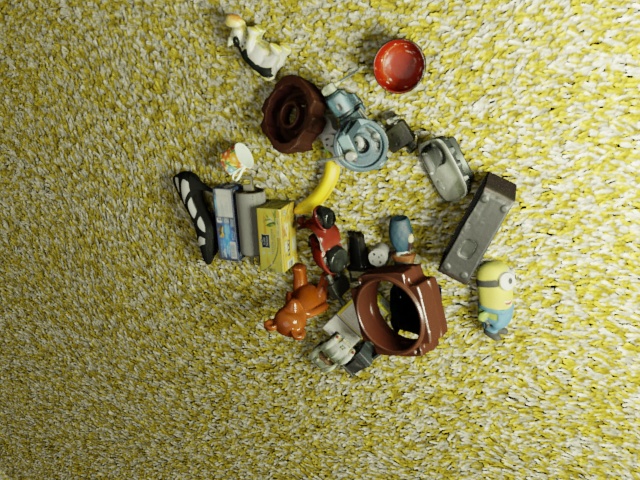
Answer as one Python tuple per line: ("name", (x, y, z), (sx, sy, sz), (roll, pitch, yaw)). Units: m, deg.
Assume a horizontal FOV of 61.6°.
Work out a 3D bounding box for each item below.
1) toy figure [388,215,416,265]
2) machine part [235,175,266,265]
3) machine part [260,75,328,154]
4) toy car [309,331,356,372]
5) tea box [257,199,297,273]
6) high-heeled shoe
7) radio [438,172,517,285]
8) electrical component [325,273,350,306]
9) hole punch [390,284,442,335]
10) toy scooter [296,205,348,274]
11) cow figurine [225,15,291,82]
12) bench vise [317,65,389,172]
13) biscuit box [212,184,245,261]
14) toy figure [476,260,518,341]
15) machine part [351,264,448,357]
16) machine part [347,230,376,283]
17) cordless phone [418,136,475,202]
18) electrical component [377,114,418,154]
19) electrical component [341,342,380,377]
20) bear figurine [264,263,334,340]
("toy figure", (0.197, 0.019, 1.277), (0.058, 0.064, 0.154), (-14, 111, -13))
("machine part", (-0.174, -0.048, 1.396), (0.079, 0.079, 0.243), (5, 109, 21))
("machine part", (-0.061, -0.288, 1.245), (0.180, 0.056, 0.179), (0, 90, 41))
("toy car", (0.030, 0.297, 1.407), (0.073, 0.056, 0.201), (45, 149, 2))
("tea box", (-0.108, -0.011, 1.370), (0.068, 0.098, 0.169), (4, 108, 20))
("high-heeled shoe", (-0.345, -0.060, 1.463), (0.145, 0.086, 0.248), (15, 108, 20))
("radio", (0.338, -0.023, 1.162), (0.073, 0.131, 0.229), (26, 116, 10))
("electrical component", (0.048, 0.119, 1.366), (0.021, 0.063, 0.094), (-21, 102, 43))
("hole punch", (0.235, 0.160, 1.305), (0.116, 0.092, 0.142), (12, 116, 42))
("toy scooter", (-0.003, -0.004, 1.334), (0.135, 0.075, 0.183), (12, 124, 47))
("cow figurine", (-0.159, -0.450, 1.257), (0.167, 0.068, 0.098), (37, 124, 8))
("bench vise", (0.069, -0.231, 1.144), (0.129, 0.241, 0.223), (-17, 111, 20))
("biscuit box", (-0.236, -0.046, 1.430), (0.059, 0.063, 0.202), (5, 110, 21))
("toy figure", (0.397, 0.135, 1.223), (0.089, 0.082, 0.180), (7, 113, 18))
("machine part", (0.177, 0.161, 1.233), (0.202, 0.087, 0.200), (-8, 98, 42))
("machine part", (0.098, 0.043, 1.339), (0.084, 0.039, 0.138), (-1, 109, 32))
("cordless phone", (0.258, -0.141, 1.124), (0.089, 0.184, 0.146), (-25, 97, 23))
("electrical component", (0.177, -0.236, 1.202), (0.078, 0.045, 0.102), (-26, 96, 26))
("electrical component", (0.118, 0.299, 1.398), (0.048, 0.075, 0.119), (46, 122, 1))
("bear figurine", (-0.054, 0.156, 1.351), (0.120, 0.196, 0.131), (15, 112, 20))
